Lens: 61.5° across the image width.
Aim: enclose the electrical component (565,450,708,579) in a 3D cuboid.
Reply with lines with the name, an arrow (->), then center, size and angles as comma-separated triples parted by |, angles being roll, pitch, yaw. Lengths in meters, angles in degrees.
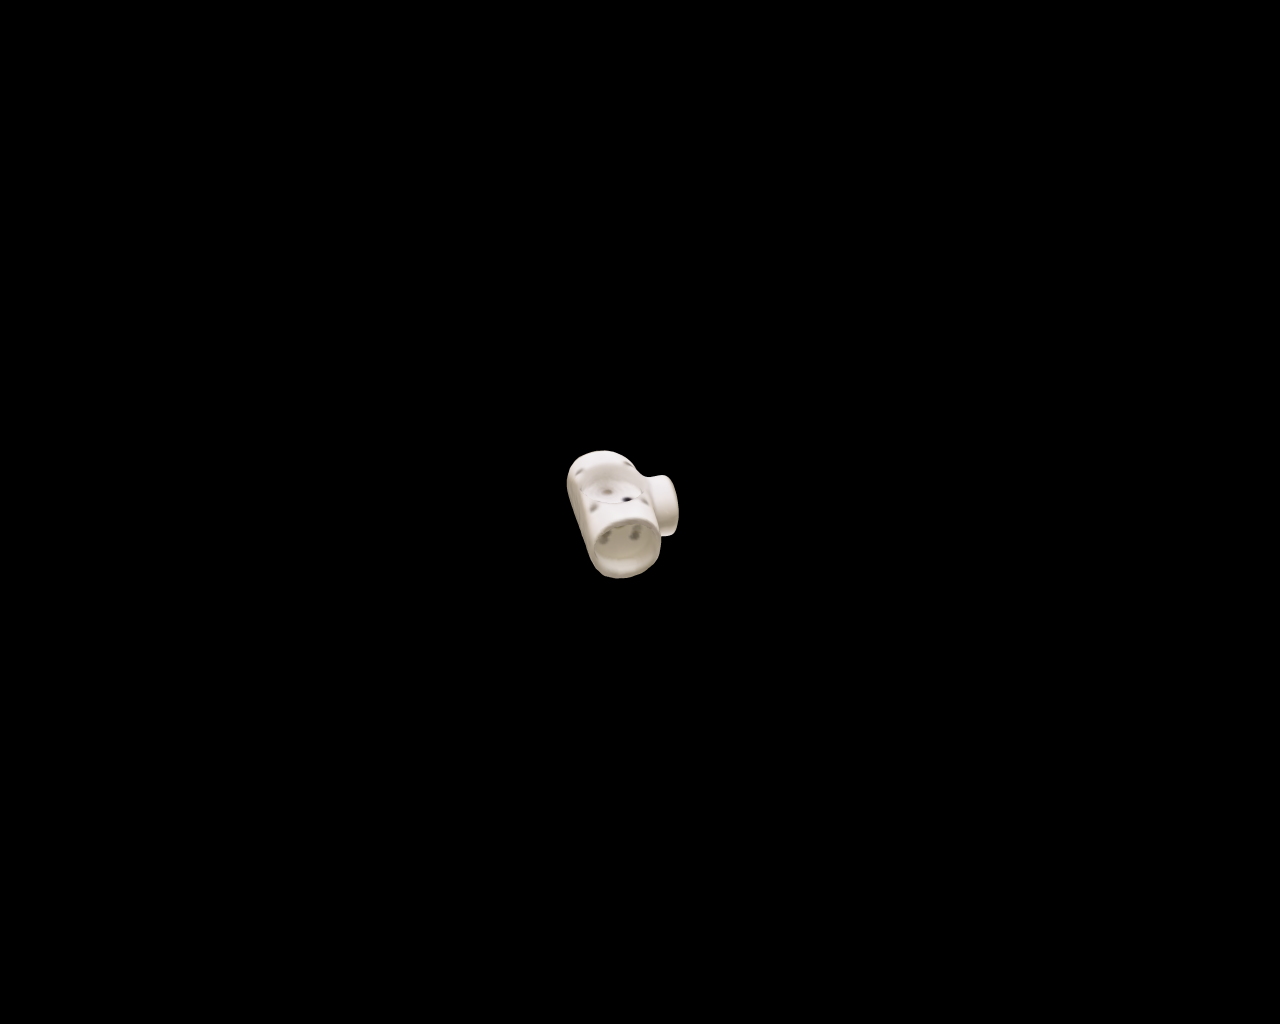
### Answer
electrical component -> 0.001, -0.003, 0.650 | 0.079, 0.044, 0.077 | -8, 36, -11
